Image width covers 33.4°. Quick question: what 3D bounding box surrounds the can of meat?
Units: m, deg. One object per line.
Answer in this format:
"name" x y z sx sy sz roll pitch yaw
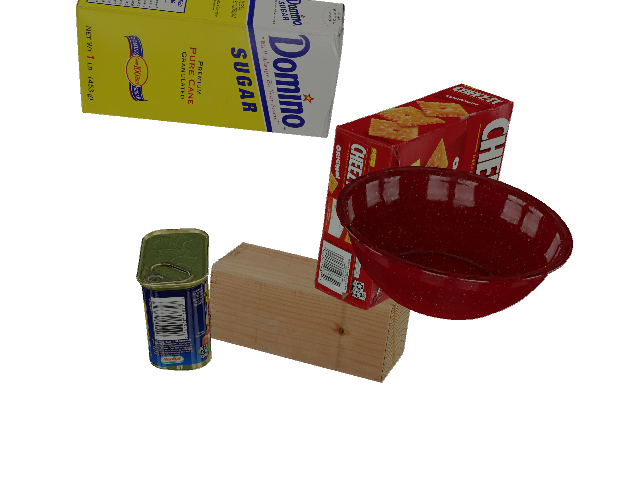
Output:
"can of meat" -0.120 0.049 0.896 0.057 0.084 0.102 -3 26 -4

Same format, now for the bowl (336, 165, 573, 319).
"bowl" 0.087 0.007 0.734 0.162 0.055 0.162 6 29 -3

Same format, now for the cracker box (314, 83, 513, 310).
"cracker box" 0.093 -0.046 1.012 0.072 0.164 0.213 25 31 32

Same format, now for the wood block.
"wood block" -0.012 0.077 1.179 0.206 0.091 0.090 13 22 17

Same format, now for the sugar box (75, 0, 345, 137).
"sugar box" -0.075 -0.124 0.736 0.176 0.048 0.093 7 -43 -1
